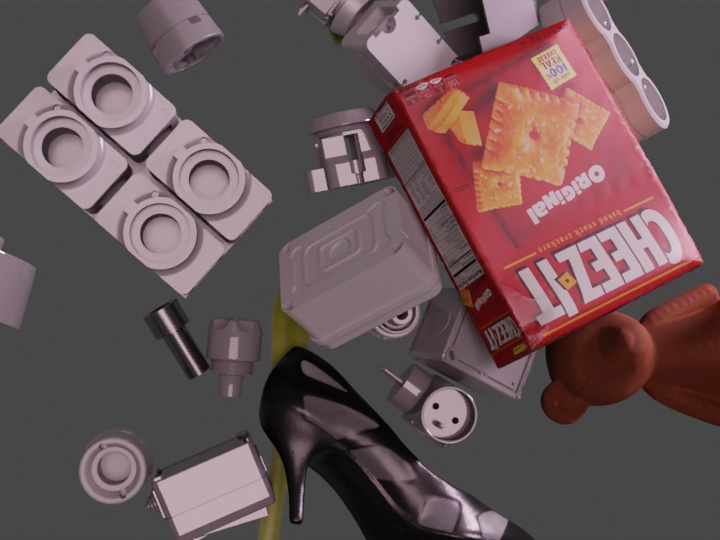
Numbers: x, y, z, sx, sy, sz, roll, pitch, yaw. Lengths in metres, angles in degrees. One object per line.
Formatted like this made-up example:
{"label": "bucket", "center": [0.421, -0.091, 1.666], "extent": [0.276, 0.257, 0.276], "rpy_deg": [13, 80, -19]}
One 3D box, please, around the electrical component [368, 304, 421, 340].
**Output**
{"label": "electrical component", "center": [0.027, 0.033, 0.851], "extent": [0.048, 0.062, 0.048], "rpy_deg": [0, 90, -9]}

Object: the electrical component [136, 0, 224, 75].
{"label": "electrical component", "center": [-0.142, -0.188, 0.842], "extent": [0.055, 0.055, 0.047], "rpy_deg": [-33, 89, -7]}

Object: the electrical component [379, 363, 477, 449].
{"label": "electrical component", "center": [0.048, 0.100, 0.844], "extent": [0.079, 0.077, 0.044], "rpy_deg": [37, 84, -5]}

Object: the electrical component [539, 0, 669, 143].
{"label": "electrical component", "center": [0.186, -0.158, 0.881], "extent": [0.074, 0.052, 0.138], "rpy_deg": [-28, 105, 32]}

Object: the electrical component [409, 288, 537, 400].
{"label": "electrical component", "center": [0.095, 0.061, 0.854], "extent": [0.096, 0.061, 0.061], "rpy_deg": [29, 75, -25]}

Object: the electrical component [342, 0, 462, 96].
{"label": "electrical component", "center": [0.036, -0.166, 0.852], "extent": [0.089, 0.056, 0.050], "rpy_deg": [43, 82, -27]}

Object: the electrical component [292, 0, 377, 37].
{"label": "electrical component", "center": [-0.020, -0.220, 0.863], "extent": [0.055, 0.048, 0.066], "rpy_deg": [40, 83, 3]}

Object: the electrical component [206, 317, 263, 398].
{"label": "electrical component", "center": [-0.100, 0.069, 0.843], "extent": [0.043, 0.043, 0.062], "rpy_deg": [5, 89, -7]}

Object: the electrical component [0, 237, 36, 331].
{"label": "electrical component", "center": [-0.292, -0.002, 0.791], "extent": [0.108, 0.108, 0.060], "rpy_deg": [20, 80, -6]}

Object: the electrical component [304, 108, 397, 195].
{"label": "electrical component", "center": [-0.008, -0.095, 0.854], "extent": [0.078, 0.058, 0.057], "rpy_deg": [-12, 92, -8]}

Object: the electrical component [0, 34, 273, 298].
{"label": "electrical component", "center": [-0.171, -0.079, 0.830], "extent": [0.186, 0.060, 0.105], "rpy_deg": [41, 84, -4]}

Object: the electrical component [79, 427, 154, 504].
{"label": "electrical component", "center": [-0.188, 0.151, 0.826], "extent": [0.055, 0.047, 0.055], "rpy_deg": [0, 88, -7]}

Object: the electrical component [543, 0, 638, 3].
{"label": "electrical component", "center": [0.197, -0.272, 0.891], "extent": [0.100, 0.048, 0.099], "rpy_deg": [-3, 88, -7]}

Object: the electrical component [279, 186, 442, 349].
{"label": "electrical component", "center": [0.000, 0.000, 0.818], "extent": [0.113, 0.078, 0.057], "rpy_deg": [-28, 130, 20]}

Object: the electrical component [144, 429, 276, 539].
{"label": "electrical component", "center": [-0.117, 0.172, 0.828], "extent": [0.096, 0.062, 0.061], "rpy_deg": [-23, 91, -8]}
